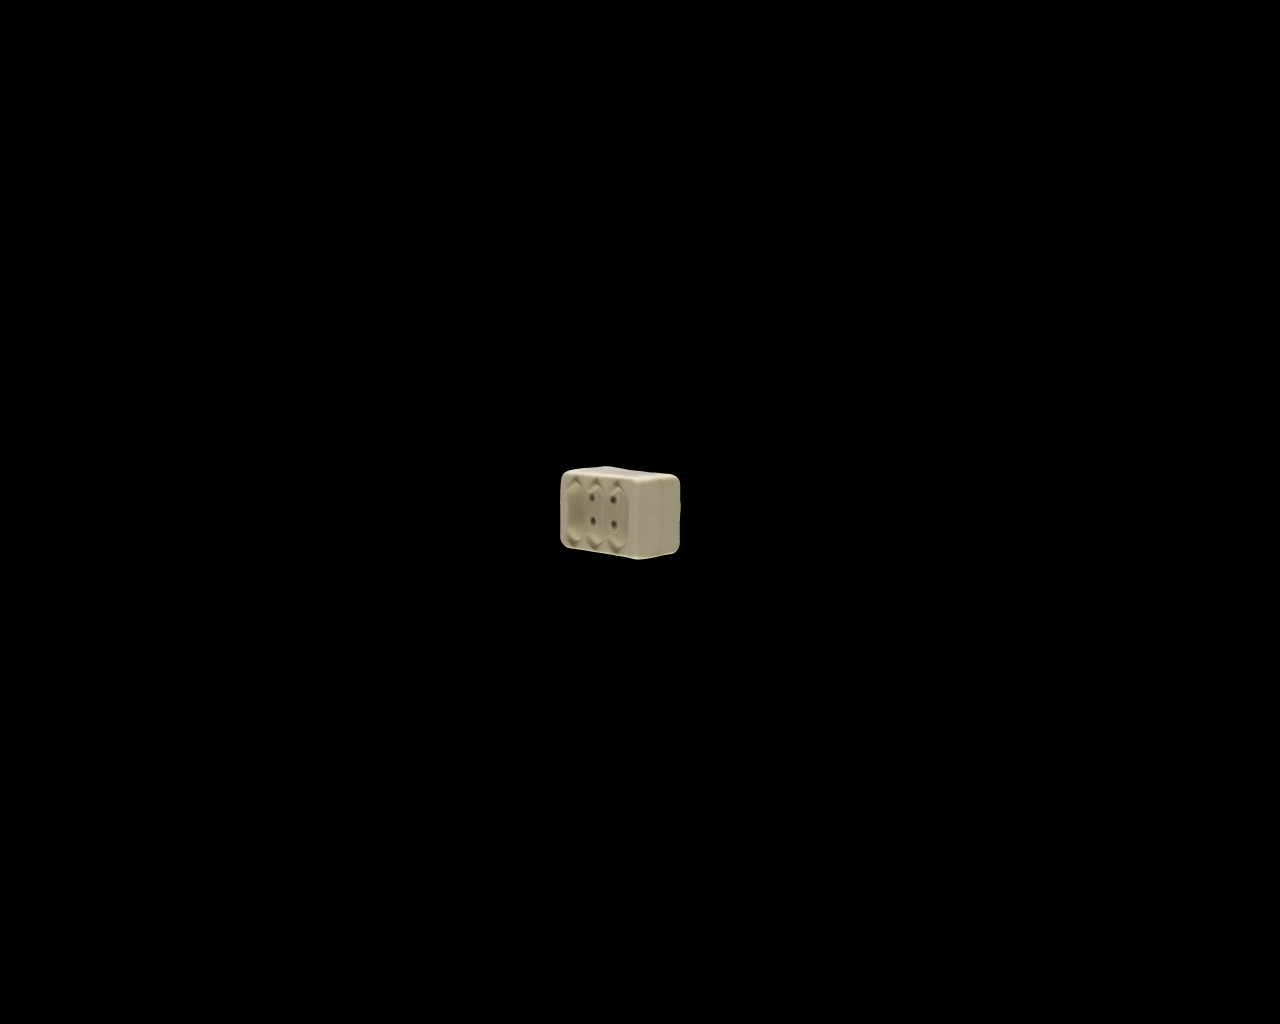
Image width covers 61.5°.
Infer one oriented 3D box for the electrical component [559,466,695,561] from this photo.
[{"bbox_3d":[0.001,-0.003,0.650,0.066,0.047,0.077,8,12,43],"label":"electrical component"}]
